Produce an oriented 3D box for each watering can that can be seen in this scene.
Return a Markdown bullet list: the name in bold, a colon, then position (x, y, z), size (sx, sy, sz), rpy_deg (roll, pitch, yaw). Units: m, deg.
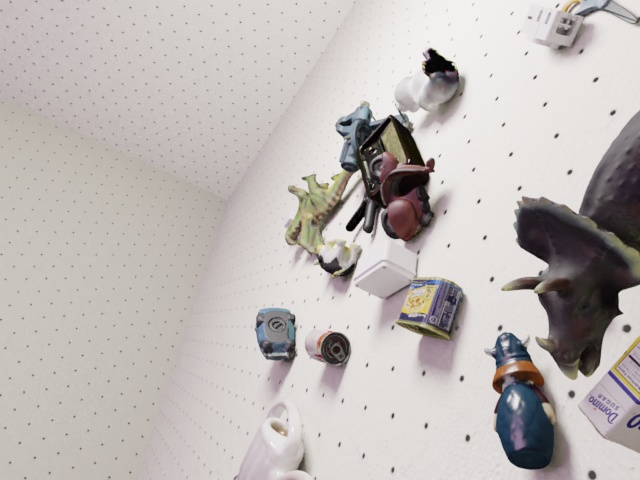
- **watering can**: position (-0.090, 0.454, 1.008), size (0.103, 0.224, 0.349), rpy_deg (25, 2, -13)

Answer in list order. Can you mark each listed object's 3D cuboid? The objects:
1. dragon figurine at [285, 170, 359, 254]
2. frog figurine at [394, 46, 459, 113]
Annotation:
- **dragon figurine**: position (0.005, -0.076, 1.514), size (0.122, 0.246, 0.406), rpy_deg (10, -17, -32)
- **frog figurine**: position (0.237, -0.338, 1.165), size (0.122, 0.140, 0.156), rpy_deg (5, -36, -17)
